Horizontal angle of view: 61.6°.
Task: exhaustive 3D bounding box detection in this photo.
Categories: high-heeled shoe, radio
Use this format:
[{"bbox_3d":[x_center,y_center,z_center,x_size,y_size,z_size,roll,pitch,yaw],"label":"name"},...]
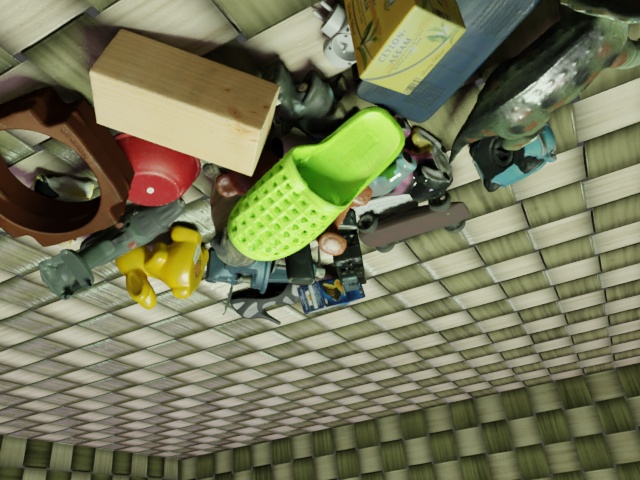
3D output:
[{"bbox_3d":[-0.115,0.107,1.269,0.145,0.086,0.248,32,121,-2],"label":"high-heeled shoe"},{"bbox_3d":[0.144,-0.258,0.670,0.131,0.073,0.229,12,143,-26],"label":"radio"}]

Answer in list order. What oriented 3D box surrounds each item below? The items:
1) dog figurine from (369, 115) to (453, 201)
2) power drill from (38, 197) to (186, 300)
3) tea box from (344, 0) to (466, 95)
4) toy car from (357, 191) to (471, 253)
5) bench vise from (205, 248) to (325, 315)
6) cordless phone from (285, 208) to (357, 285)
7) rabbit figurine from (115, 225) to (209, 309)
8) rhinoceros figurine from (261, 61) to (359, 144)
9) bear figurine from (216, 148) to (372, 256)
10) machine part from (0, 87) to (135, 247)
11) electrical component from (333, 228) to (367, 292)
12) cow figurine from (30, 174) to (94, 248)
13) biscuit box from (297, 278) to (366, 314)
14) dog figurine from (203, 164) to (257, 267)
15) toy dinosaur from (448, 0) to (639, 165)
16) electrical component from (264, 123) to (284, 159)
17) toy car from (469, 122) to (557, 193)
[{"bbox_3d":[0.085,-0.100,0.895,0.191,0.108,0.219,19,146,-40],"label":"dog figurine"},{"bbox_3d":[-0.360,0.006,0.921,0.232,0.207,0.086,-22,111,28],"label":"power drill"},{"bbox_3d":[0.081,-0.252,0.568,0.068,0.170,0.098,11,144,-27],"label":"tea box"},{"bbox_3d":[0.162,-0.033,0.952,0.202,0.053,0.089,-19,137,28],"label":"toy car"},{"bbox_3d":[-0.113,0.063,1.120,0.241,0.129,0.223,6,150,-13],"label":"bench vise"},{"bbox_3d":[-0.001,-0.003,0.961,0.147,0.184,0.088,2,144,-13],"label":"cordless phone"},{"bbox_3d":[-0.321,0.053,1.054,0.173,0.162,0.121,12,161,3],"label":"rabbit figurine"},{"bbox_3d":[-0.010,-0.185,0.771,0.112,0.073,0.190,-10,152,27],"label":"rhinoceros figurine"},{"bbox_3d":[-0.044,-0.075,0.784,0.196,0.120,0.132,29,-178,-22],"label":"bear figurine"},{"bbox_3d":[-0.388,-0.100,0.765,0.201,0.087,0.201,-17,126,12],"label":"machine part"},{"bbox_3d":[0.056,0.031,1.078,0.058,0.134,0.114,-11,147,7],"label":"electrical component"},{"bbox_3d":[-0.451,-0.046,0.916,0.098,0.068,0.167,18,139,-26],"label":"cow figurine"},{"bbox_3d":[0.030,0.121,1.227,0.059,0.063,0.202,-23,170,28],"label":"biscuit box"},{"bbox_3d":[-0.126,-0.021,0.900,0.121,0.190,0.172,-17,149,18],"label":"dog figurine"},{"bbox_3d":[0.277,-0.205,0.672,0.192,0.131,0.404,-9,151,-47],"label":"toy dinosaur"},{"bbox_3d":[-0.106,-0.152,0.831,0.102,0.045,0.078,-2,121,-13],"label":"electrical component"},{"bbox_3d":[0.322,-0.146,0.865,0.103,0.109,0.161,-15,162,-21],"label":"toy car"}]
